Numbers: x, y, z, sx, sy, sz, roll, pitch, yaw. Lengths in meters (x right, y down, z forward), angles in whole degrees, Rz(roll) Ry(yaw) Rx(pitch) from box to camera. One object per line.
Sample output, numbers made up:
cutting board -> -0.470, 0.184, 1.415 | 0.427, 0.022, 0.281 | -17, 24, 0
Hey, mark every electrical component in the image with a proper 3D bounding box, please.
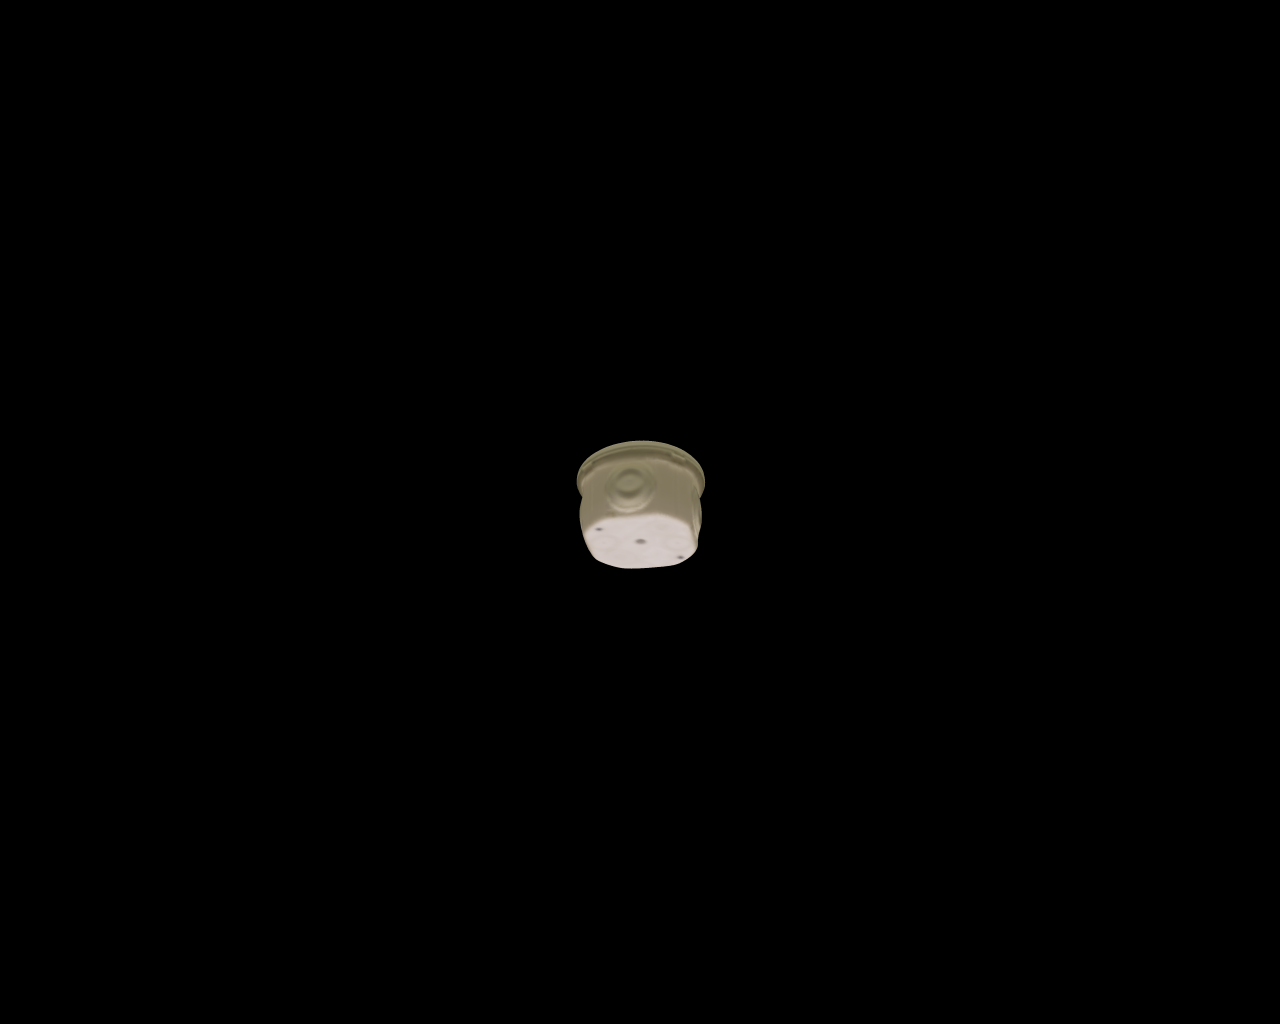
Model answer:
electrical component -> 0.001, -0.003, 0.650 | 0.080, 0.051, 0.080 | 0, -31, 0
